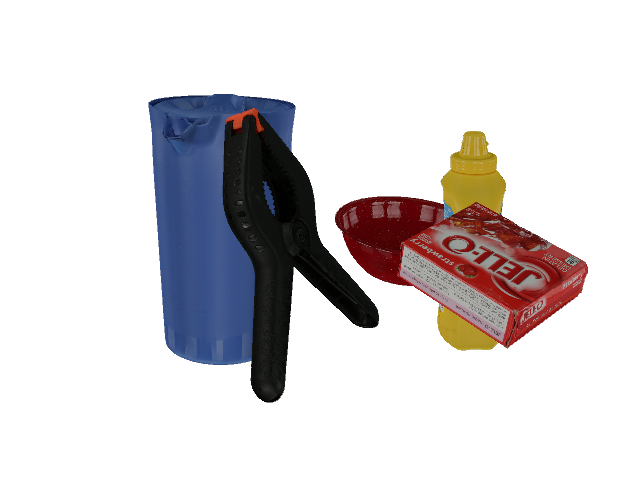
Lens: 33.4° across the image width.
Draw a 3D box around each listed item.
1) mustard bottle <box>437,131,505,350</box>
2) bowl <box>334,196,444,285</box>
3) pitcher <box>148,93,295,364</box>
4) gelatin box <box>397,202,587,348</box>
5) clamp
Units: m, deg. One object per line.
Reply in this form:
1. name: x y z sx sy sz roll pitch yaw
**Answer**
1. mustard bottle: 0.137 -0.004 0.969 0.058 0.192 0.096 -1 18 2
2. bowl: 0.093 0.005 1.167 0.162 0.055 0.162 5 24 -2
3. pitcher: -0.087 -0.016 1.004 0.149 0.243 0.145 -4 16 -20
4. gelatin box: 0.103 0.018 0.646 0.073 0.030 0.089 -27 46 -37
5. clamp: -0.022 0.002 0.820 0.036 0.210 0.164 -13 2 34
